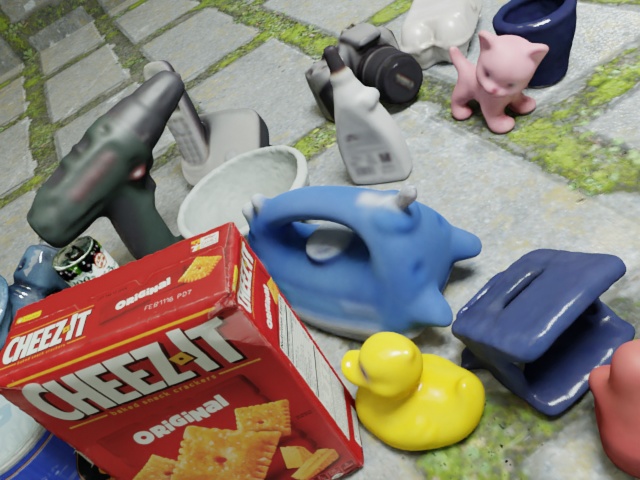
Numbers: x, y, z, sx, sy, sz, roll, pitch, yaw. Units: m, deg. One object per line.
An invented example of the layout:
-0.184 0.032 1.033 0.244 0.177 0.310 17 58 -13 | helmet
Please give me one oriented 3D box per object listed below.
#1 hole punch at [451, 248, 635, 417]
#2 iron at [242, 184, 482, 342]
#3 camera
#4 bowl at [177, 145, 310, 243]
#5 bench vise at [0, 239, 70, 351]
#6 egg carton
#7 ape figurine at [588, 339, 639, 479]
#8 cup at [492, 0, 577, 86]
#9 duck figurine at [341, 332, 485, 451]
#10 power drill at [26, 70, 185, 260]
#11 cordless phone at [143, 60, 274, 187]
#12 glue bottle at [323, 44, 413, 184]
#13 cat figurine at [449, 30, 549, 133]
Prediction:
0.155 0.054 0.417 0.109 0.091 0.100 -40 39 -13 | hole punch
0.005 0.002 0.530 0.257 0.142 0.119 4 49 36 | iron
0.066 -0.235 0.793 0.143 0.101 0.136 -35 38 -7 | camera
-0.078 -0.033 0.678 0.167 0.075 0.167 -17 39 15 | bowl
-0.395 0.055 0.662 0.121 0.220 0.207 -10 42 24 | bench vise
0.180 -0.316 0.838 0.107 0.070 0.150 -4 44 29 | egg carton
0.197 0.094 0.342 0.076 0.092 0.077 -41 39 -14 | ape figurine
0.262 -0.241 0.679 0.091 0.095 0.118 3 48 35 | cup
0.064 0.103 0.422 0.104 0.086 0.077 -3 45 30 | duck figurine
-0.204 -0.052 0.670 0.230 0.209 0.075 -44 40 -18 | power drill
-0.156 -0.163 0.784 0.147 0.185 0.094 -3 45 31 | cordless phone
0.044 -0.138 0.638 0.078 0.174 0.037 -2 45 31 | glue bottle
0.194 -0.190 0.646 0.067 0.118 0.127 -39 39 -12 | cat figurine
